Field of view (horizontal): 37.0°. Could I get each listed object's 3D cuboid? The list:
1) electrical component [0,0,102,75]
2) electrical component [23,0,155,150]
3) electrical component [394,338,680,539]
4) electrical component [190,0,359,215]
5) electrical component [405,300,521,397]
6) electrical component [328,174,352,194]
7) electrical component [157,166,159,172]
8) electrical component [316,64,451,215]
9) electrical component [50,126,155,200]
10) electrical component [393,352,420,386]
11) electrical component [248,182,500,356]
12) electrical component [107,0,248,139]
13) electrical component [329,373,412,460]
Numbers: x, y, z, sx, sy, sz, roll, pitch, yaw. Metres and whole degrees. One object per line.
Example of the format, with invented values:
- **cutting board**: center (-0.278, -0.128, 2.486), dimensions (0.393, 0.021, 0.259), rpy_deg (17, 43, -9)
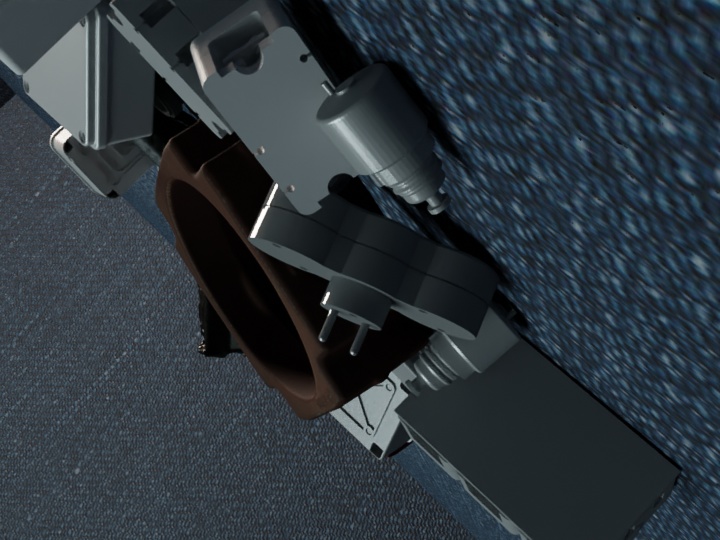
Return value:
- **electrical component**: center (-0.226, -0.201, 0.715), dimensions (0.109, 0.108, 0.056), rpy_deg (39, 171, 36)
- **electrical component**: center (-0.199, -0.161, 0.788), dimensions (0.109, 0.056, 0.108), rpy_deg (39, 133, 36)
- **electrical component**: center (0.108, 0.113, 0.668), dimensions (0.150, 0.089, 0.061), rpy_deg (41, 170, 24)
- **electrical component**: center (-0.036, -0.082, 0.522), dimensions (0.089, 0.050, 0.055), rpy_deg (52, -172, -36)
- **electrical component**: center (0.060, 0.046, 0.646), dimensions (0.040, 0.078, 0.040), rpy_deg (48, -175, -6)
- **electrical component**: center (-0.028, -0.072, 0.602), dimensions (0.055, 0.048, 0.066), rpy_deg (37, 171, 3)
- **electrical component**: center (-0.142, -0.077, 1.058), dimensions (0.108, 0.056, 0.109), rpy_deg (45, 171, -2)
- **electrical component**: center (0.014, -0.057, 0.488), dimensions (0.078, 0.040, 0.040), rpy_deg (49, 170, -24)
- **electrical component**: center (-0.231, -0.132, 1.035), dimensions (0.078, 0.113, 0.057), rpy_deg (50, 167, -29)
- **electrical component**: center (0.044, 0.057, 0.843), dimensions (0.099, 0.048, 0.100), rpy_deg (48, 171, -15)
- **electrical component**: center (0.002, 0.010, 0.595), dimensions (0.138, 0.073, 0.052), rpy_deg (24, 170, -6)
- **electrical component**: center (-0.083, -0.124, 0.578), dimensions (0.089, 0.056, 0.050), rpy_deg (47, 171, -13)
- **electrical component**: center (0.013, 0.093, 0.962), dimensions (0.109, 0.056, 0.108), rpy_deg (41, 134, 22)
